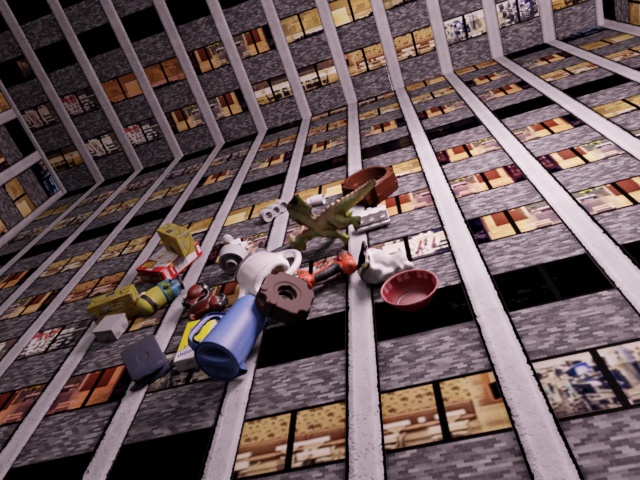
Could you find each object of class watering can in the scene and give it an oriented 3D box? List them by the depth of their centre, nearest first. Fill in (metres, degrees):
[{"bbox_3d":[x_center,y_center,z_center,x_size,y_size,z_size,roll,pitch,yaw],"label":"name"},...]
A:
[{"bbox_3d":[-0.214,0.141,1.694,0.352,0.102,0.226,-42,31,-20],"label":"watering can"}]

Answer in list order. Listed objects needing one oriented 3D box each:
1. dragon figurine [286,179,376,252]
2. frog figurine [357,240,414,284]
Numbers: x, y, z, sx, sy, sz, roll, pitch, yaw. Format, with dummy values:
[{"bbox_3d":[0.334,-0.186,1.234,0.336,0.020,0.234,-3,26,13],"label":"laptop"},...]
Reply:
[{"bbox_3d":[0.005,-0.089,1.766,0.242,0.401,0.125,15,39,-16],"label":"dragon figurine"},{"bbox_3d":[0.197,0.079,1.553,0.159,0.121,0.139,14,14,-10],"label":"frog figurine"}]
